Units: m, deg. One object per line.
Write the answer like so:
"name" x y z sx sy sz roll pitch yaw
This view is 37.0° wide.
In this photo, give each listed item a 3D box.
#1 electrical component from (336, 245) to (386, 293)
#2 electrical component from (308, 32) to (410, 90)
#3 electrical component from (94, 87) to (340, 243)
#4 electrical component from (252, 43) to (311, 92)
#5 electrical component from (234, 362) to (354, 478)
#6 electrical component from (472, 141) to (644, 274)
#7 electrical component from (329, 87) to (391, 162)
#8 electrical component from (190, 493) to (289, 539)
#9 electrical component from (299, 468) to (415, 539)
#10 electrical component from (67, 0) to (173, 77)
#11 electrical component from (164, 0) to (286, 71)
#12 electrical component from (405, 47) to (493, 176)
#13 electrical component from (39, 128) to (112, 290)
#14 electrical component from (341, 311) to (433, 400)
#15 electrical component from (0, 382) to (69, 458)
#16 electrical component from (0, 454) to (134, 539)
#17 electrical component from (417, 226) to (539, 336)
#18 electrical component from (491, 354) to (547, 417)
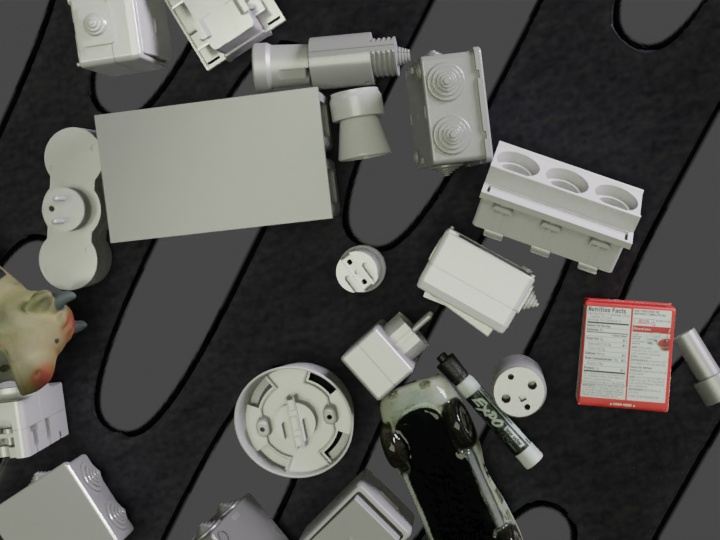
"electrical component" 0.000 0.000 0.900 0.040 0.046 0.040 1 94 7
"electrical component" 0.001 -0.173 0.888 0.081 0.043 0.043 -4 94 7
"electrical component" -0.116 -0.086 0.900 0.186 0.060 0.105 -6 94 7
"electrical component" -0.065 -0.170 0.899 0.046 0.040 0.040 -3 94 2
"electrical component" -0.053 0.125 0.907 0.099 0.064 0.099 1 94 7
"electrical component" 0.157 -0.048 0.865 0.121 0.078 0.063 20 126 5
"electrical component" 0.000 -0.120 0.892 0.045 0.045 0.055 -9 93 8
"electrical component" -0.098 0.247 0.906 0.048 0.100 0.099 -41 89 21
"electrical component" -0.008 0.227 0.911 0.062 0.061 0.096 44 98 2
"electrical component" -0.196 -0.197 0.883 0.061 0.096 0.061 -7 94 6
"electrical component" -0.128 -0.239 0.888 0.079 0.063 0.121 -31 90 8
"electrical component" 0.069 -0.125 0.857 0.048 0.100 0.099 -7 94 -5
"electrical component" -0.245 -0.051 0.912 0.052 0.074 0.138 5 95 7
"electrical component" 0.031 0.061 0.891 0.077 0.066 0.047 -42 89 8
"electrical component" -0.293 0.125 0.923 0.050 0.089 0.055 -6 94 7
"electrical component" -0.261 0.222 0.947 0.100 0.048 0.099 -33 90 8
"electrical component" 0.099 0.014 0.881 0.096 0.062 0.061 29 97 4
"electrical component" 0.131 0.095 0.887 0.045 0.055 0.045 1 94 7
